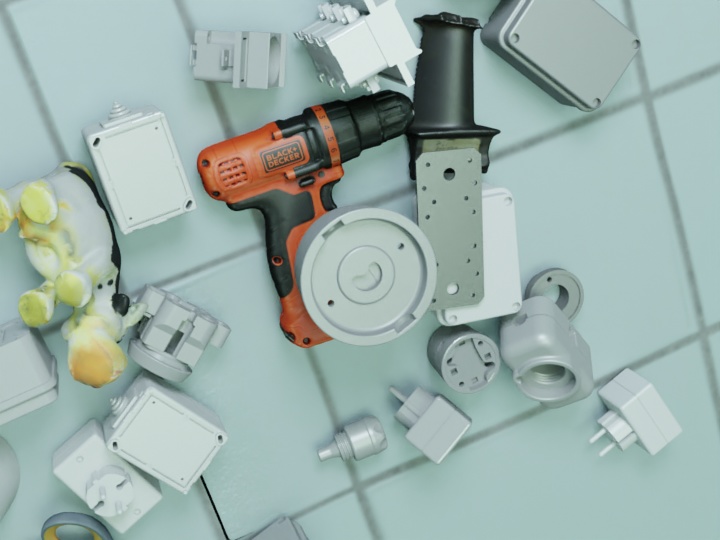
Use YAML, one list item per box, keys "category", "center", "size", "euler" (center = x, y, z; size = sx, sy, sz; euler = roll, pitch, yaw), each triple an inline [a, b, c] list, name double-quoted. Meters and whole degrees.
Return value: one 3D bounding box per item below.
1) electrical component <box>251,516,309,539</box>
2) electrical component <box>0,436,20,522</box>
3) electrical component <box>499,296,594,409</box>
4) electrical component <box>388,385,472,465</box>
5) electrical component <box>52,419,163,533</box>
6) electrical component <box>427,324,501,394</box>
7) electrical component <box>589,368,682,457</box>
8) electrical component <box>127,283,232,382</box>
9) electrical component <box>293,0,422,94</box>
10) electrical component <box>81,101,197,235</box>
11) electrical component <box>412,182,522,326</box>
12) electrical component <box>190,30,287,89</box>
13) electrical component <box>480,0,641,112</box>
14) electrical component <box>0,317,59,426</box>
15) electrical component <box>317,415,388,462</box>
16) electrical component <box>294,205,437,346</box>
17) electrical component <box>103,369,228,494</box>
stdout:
- category: "electrical component"
  center: [-0.065, 0.275, 0.930]
  size: [0.078, 0.113, 0.057]
  euler: [-37, 114, -5]
- category: "electrical component"
  center: [-0.331, 0.180, 0.866]
  size: [0.099, 0.064, 0.099]
  euler: [-2, 113, -4]
- category: "electrical component"
  center: [0.167, 0.078, 0.960]
  size: [0.054, 0.059, 0.095]
  euler: [-25, 127, 27]
- category: "electrical component"
  center: [0.056, 0.129, 0.958]
  size: [0.077, 0.066, 0.047]
  euler: [39, 91, 8]
- category: "electrical component"
  center: [-0.206, 0.177, 0.882]
  size: [0.047, 0.076, 0.083]
  euler: [-42, 111, -3]
- category: "electrical component"
  center: [0.091, 0.077, 0.960]
  size: [0.055, 0.047, 0.055]
  euler: [-4, 105, -15]
- category: "electrical component"
  center: [0.253, 0.147, 1.025]
  size: [0.077, 0.047, 0.065]
  euler: [-39, 111, -4]
- category: "electrical component"
  center: [-0.154, 0.055, 0.877]
  size: [0.078, 0.058, 0.057]
  euler: [29, 91, -21]
- category: "electrical component"
  center: [-0.006, -0.176, 0.827]
  size: [0.063, 0.121, 0.078]
  euler: [-31, 110, -4]
- category: "electrical component"
  center: [-0.174, -0.086, 0.832]
  size: [0.062, 0.061, 0.096]
  euler: [-22, 111, -13]
- category: "electrical component"
  center: [0.094, -0.015, 0.932]
  size: [0.078, 0.057, 0.113]
  euler: [-11, 107, -14]
- category: "electrical component"
  center: [-0.094, -0.164, 0.831]
  size: [0.064, 0.081, 0.042]
  euler: [6, 102, 12]
- category: "electrical component"
  center: [0.170, -0.194, 0.909]
  size: [0.113, 0.057, 0.078]
  euler: [33, 93, -21]
- category: "electrical component"
  center: [-0.295, 0.088, 0.833]
  size: [0.113, 0.078, 0.057]
  euler: [-24, 107, -9]
- category: "electrical component"
  center: [-0.008, 0.154, 0.957]
  size: [0.061, 0.035, 0.035]
  euler: [-20, 109, -8]
- category: "electrical component"
  center: [0.000, 0.000, 0.844]
  size: [0.108, 0.060, 0.108]
  euler: [-3, 103, -15]
- category: "electrical component"
  center: [-0.167, 0.128, 0.889]
  size: [0.096, 0.061, 0.061]
  euler: [37, 90, -21]
